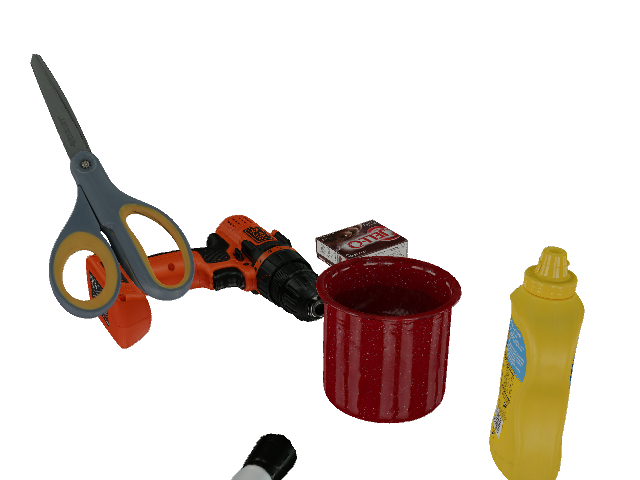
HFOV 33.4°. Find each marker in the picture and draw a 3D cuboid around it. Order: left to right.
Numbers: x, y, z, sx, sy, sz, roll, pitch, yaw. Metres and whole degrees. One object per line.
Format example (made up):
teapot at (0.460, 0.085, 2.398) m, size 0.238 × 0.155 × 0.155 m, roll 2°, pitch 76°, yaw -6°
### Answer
marker at (-0.038, 0.111, 0.414) m, size 0.020 × 0.020 × 0.121 m, roll 0°, pitch 22°, yaw 23°

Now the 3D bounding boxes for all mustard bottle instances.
mustard bottle at (0.177, 0.096, 0.866) m, size 0.058 × 0.192 × 0.096 m, roll 4°, pitch 23°, yaw 2°

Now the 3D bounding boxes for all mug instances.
mug at (0.046, 0.061, 0.708) m, size 0.093 × 0.081 × 0.117 m, roll 8°, pitch 24°, yaw 16°

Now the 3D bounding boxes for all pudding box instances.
pudding box at (0.063, 0.012, 1.620) m, size 0.113 × 0.039 × 0.090 m, roll -20°, pitch 31°, yaw -28°

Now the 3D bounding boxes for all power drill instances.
power drill at (-0.103, 0.041, 0.959) m, size 0.187 × 0.057 × 0.185 m, roll -12°, pitch 26°, yaw -26°

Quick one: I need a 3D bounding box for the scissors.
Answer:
scissors at (-0.160, -0.030, 0.677) m, size 0.096 × 0.202 × 0.016 m, roll -36°, pitch -17°, yaw -23°
